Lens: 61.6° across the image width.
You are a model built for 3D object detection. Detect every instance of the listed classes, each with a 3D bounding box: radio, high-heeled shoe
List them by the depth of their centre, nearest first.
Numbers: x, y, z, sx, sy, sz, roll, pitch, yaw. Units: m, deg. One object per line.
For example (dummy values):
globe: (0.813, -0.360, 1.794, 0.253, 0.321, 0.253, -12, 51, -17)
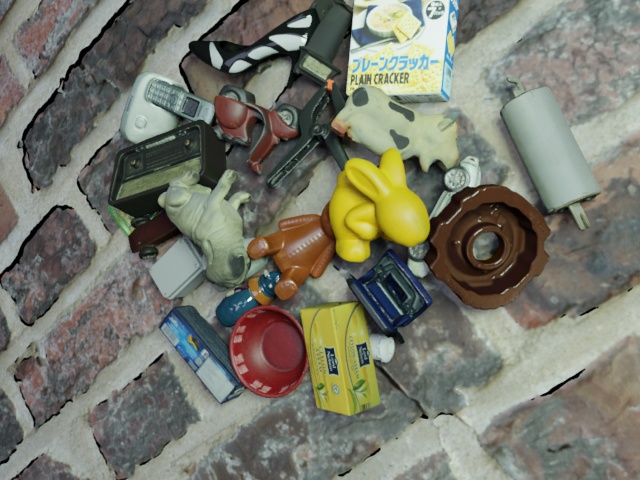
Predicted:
high-heeled shoe: (-0.121, -0.369, 0.966, 0.249, 0.086, 0.145, 20, 116, 8)
radio: (-0.289, -0.134, 1.024, 0.230, 0.073, 0.131, -13, 63, 22)

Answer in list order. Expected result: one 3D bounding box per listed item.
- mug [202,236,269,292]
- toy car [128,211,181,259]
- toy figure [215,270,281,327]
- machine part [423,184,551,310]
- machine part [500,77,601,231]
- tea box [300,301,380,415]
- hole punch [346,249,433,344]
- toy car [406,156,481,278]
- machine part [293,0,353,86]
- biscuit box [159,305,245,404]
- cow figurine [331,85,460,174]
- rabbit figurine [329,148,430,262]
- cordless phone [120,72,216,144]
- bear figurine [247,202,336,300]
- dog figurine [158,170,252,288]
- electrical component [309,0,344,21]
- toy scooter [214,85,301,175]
mug: (-0.153, 0.028, 0.990, 0.107, 0.080, 0.109, -22, 71, 13)
toy car: (-0.296, -0.032, 1.067, 0.202, 0.053, 0.089, -29, 72, 17)
toy figure: (-0.123, 0.101, 0.979, 0.154, 0.064, 0.058, -36, 37, 16)
machine part: (0.236, 0.007, 0.770, 0.179, 0.056, 0.179, -1, 105, -5)
machine part: (0.325, -0.126, 0.763, 0.079, 0.079, 0.243, -26, 77, 22)
tea box: (0.031, 0.187, 0.873, 0.098, 0.068, 0.169, -16, 83, 57)
hole punch: (0.110, 0.084, 0.841, 0.092, 0.115, 0.142, -40, 76, 1)
toy car: (0.192, -0.034, 0.823, 0.056, 0.073, 0.201, 30, 101, 19)
machine part: (0.014, -0.335, 0.917, 0.138, 0.084, 0.039, -63, 27, 14)
biscuit box: (-0.217, 0.211, 1.018, 0.203, 0.063, 0.059, 44, 107, 20)
cow figurine: (0.127, -0.169, 0.827, 0.195, 0.085, 0.127, 34, 98, 3)
rabbit figurine: (0.095, -0.047, 0.774, 0.173, 0.122, 0.162, 26, 128, 61)
cordless phone: (-0.290, -0.235, 1.057, 0.184, 0.088, 0.146, 26, 99, 19)
bear figurine: (-0.001, -0.004, 0.889, 0.196, 0.132, 0.120, -31, 93, 27)
dog figurine: (-0.202, -0.009, 0.914, 0.172, 0.121, 0.190, -9, 62, 20)
electrical component: (0.007, -0.409, 0.951, 0.094, 0.021, 0.063, 45, 107, 18)
toy scooter: (-0.127, -0.198, 0.982, 0.184, 0.075, 0.135, 24, 99, 19)
